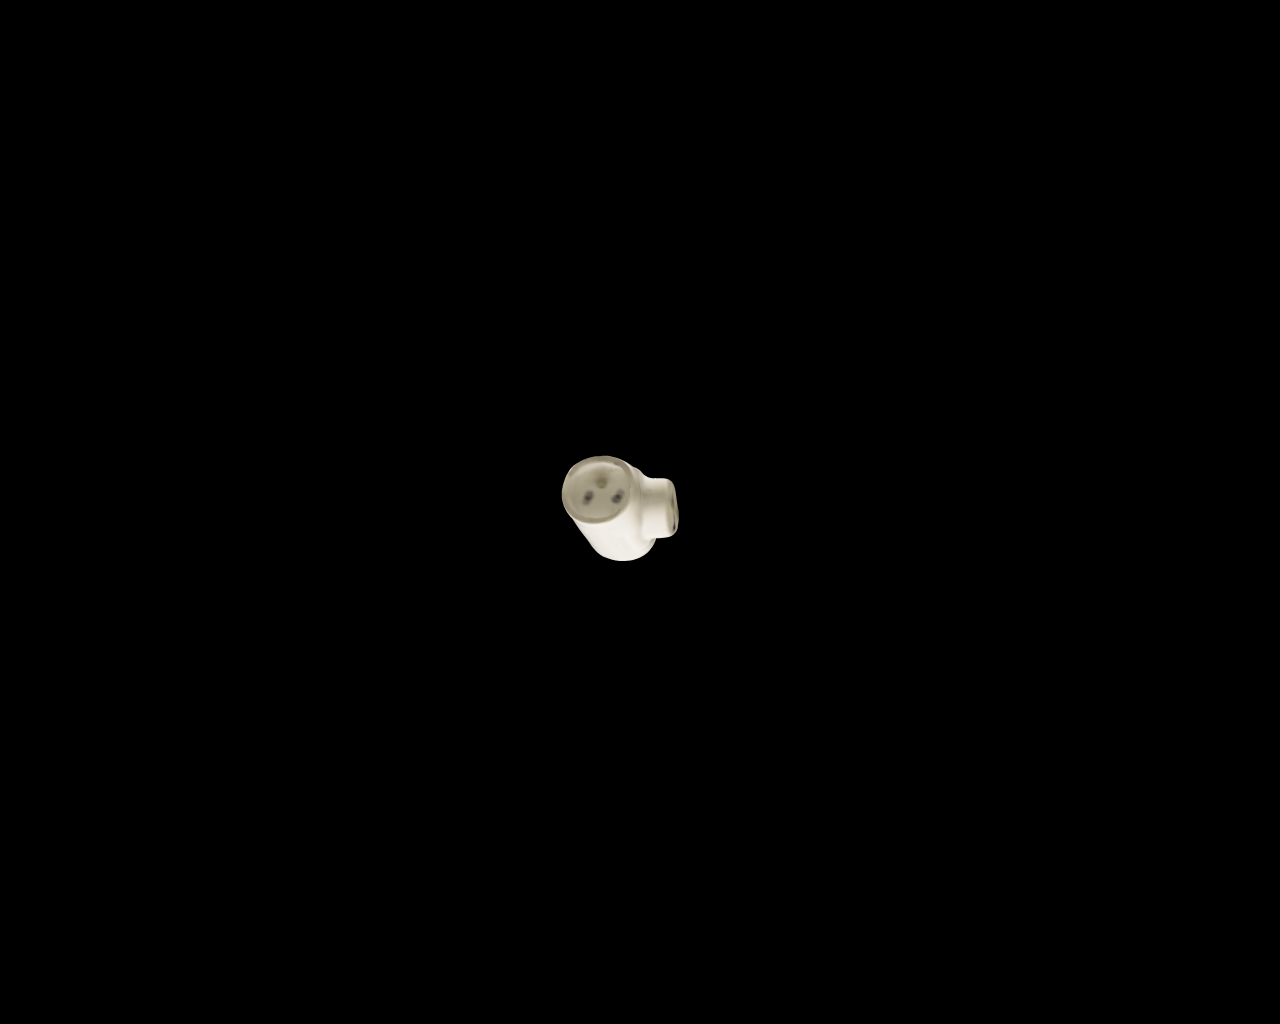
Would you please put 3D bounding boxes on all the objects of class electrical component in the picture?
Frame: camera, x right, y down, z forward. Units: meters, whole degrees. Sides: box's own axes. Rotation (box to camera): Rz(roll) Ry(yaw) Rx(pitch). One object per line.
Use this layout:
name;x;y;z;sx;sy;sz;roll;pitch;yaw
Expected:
electrical component;0.001;-0.003;0.650;0.079;0.043;0.077;-4;-20;11
